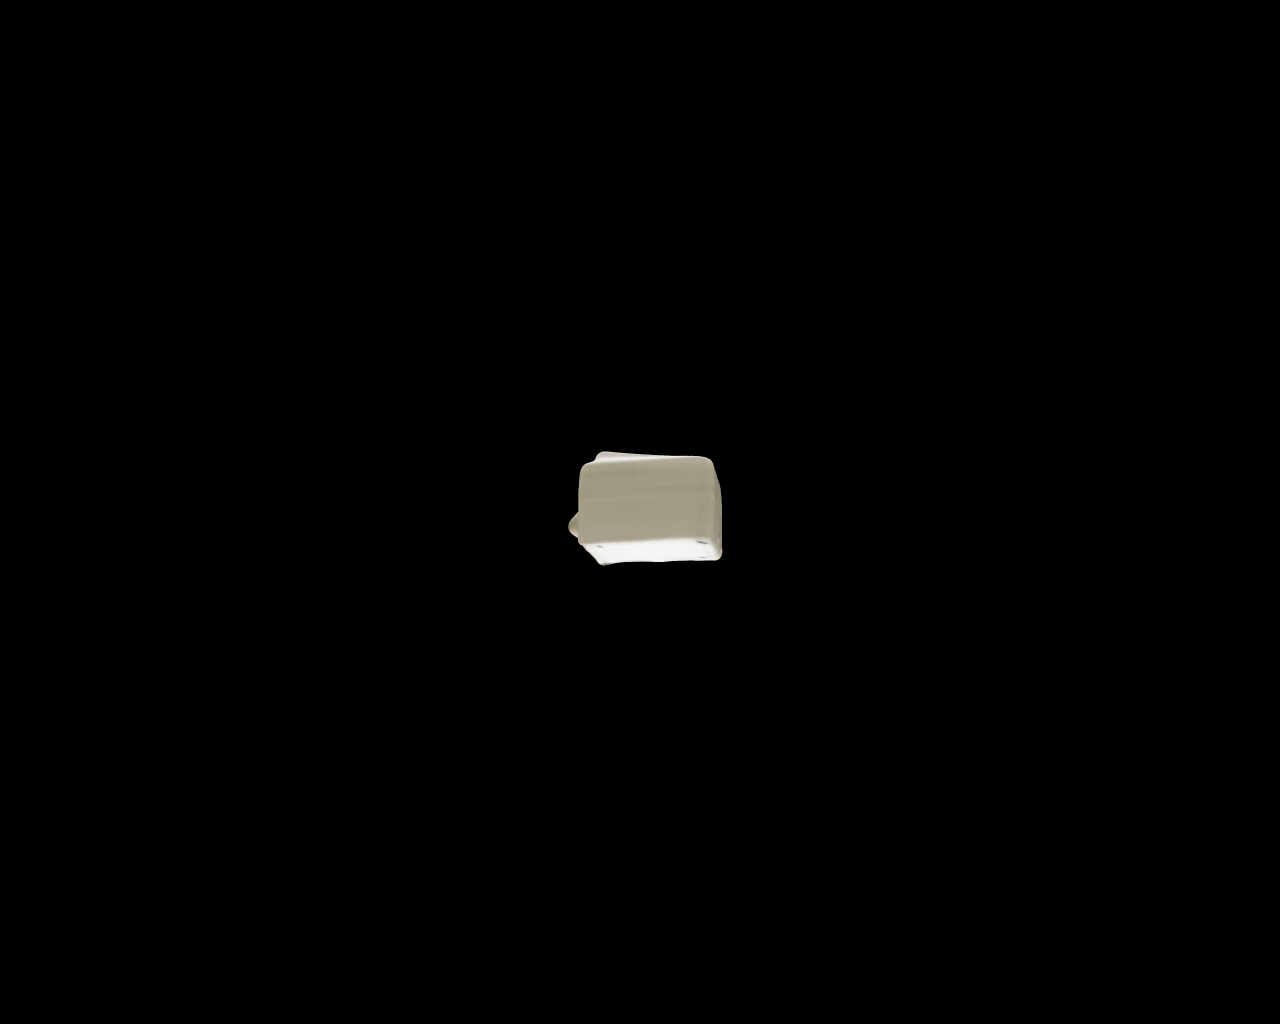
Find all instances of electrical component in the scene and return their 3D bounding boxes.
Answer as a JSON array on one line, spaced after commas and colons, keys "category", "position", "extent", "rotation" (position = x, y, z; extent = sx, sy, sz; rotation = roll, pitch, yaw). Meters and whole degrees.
[{"category": "electrical component", "position": [0.001, -0.003, 0.650], "extent": [0.096, 0.061, 0.061], "rotation": [-3, -15, 9]}]
